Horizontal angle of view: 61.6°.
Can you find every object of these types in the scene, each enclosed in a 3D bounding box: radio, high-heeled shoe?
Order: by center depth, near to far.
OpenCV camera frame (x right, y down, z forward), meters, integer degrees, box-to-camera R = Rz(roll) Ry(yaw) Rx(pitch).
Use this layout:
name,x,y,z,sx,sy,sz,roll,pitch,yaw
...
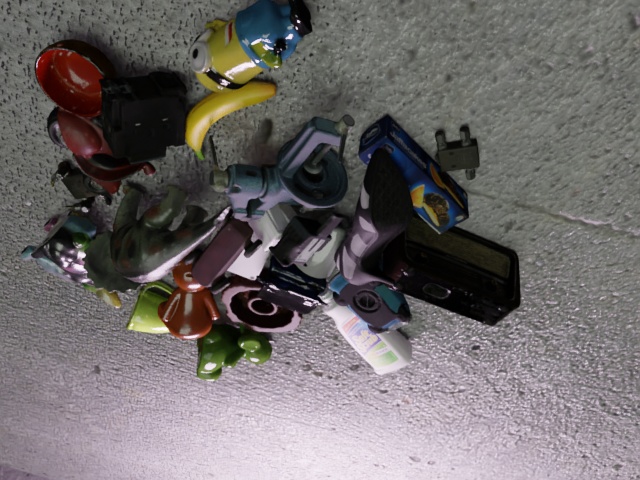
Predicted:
name,x,y,z,sx,sy,sz,roll,pitch,yaw
high-heeled shoe,0.067,-0.034,0.843,0.145,0.086,0.248,27,129,49
radio,0.220,0.047,0.905,0.230,0.131,0.073,20,137,-7

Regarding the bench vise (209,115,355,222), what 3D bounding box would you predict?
name,x,y,z,sx,sy,sz,roll,pitch,yaw
bench vise,-0.039,-0.111,0.790,0.223,0.129,0.240,14,149,-25

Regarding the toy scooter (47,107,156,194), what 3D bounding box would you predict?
name,x,y,z,sx,sy,sz,roll,pitch,yaw
toy scooter,-0.350,-0.147,0.883,0.135,0.075,0.183,2,139,12

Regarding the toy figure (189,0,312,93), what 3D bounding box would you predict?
name,x,y,z,sx,sy,sz,roll,pitch,yaw
toy figure,-0.092,-0.254,0.709,0.180,0.082,0.089,-16,127,24

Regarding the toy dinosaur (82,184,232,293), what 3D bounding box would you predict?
name,x,y,z,sx,sy,sz,roll,pitch,yaw
toy dinosaur,-0.290,0.011,0.905,0.131,0.192,0.405,27,167,-31

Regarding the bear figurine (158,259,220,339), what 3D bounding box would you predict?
name,x,y,z,sx,sy,sz,roll,pitch,yaw
bear figurine,-0.269,0.098,1.098,0.120,0.132,0.195,-4,110,-22

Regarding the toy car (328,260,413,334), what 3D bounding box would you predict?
name,x,y,z,sx,sy,sz,roll,pitch,yaw
toy car,0.102,0.091,0.997,0.161,0.103,0.109,43,126,-14

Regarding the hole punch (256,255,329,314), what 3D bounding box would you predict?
name,x,y,z,sx,sy,sz,roll,pitch,yaw
hole punch,-0.048,0.074,0.998,0.142,0.092,0.116,24,159,-9

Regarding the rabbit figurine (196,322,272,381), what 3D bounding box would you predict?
name,x,y,z,sx,sy,sz,roll,pitch,yaw
rabbit figurine,-0.189,0.234,1.232,0.170,0.121,0.159,7,132,-20

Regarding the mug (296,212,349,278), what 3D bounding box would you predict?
name,x,y,z,sx,sy,sz,roll,pitch,yaw
mug,-0.002,-0.003,0.954,0.109,0.081,0.107,32,124,-1

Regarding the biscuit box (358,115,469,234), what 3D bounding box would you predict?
name,x,y,z,sx,sy,sz,roll,pitch,yaw
biscuit box,0.146,-0.097,0.824,0.202,0.063,0.059,38,131,-25

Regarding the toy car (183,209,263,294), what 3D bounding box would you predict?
name,x,y,z,sx,sy,sz,roll,pitch,yaw
toy car,-0.168,0.020,0.938,0.089,0.053,0.202,47,132,3

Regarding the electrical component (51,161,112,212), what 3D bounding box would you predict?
name,x,y,z,sx,sy,sz,roll,pitch,yaw
electrical component,-0.438,-0.095,0.977,0.078,0.045,0.102,1,135,15

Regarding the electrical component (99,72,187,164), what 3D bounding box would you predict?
name,x,y,z,sx,sy,sz,roll,pitch,yaw
electrical component,-0.262,-0.177,0.802,0.115,0.058,0.134,-18,147,-28

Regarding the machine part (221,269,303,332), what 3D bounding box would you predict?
name,x,y,z,sx,sy,sz,roll,pitch,yaw
machine part,-0.116,0.125,1.120,0.179,0.056,0.179,6,137,6

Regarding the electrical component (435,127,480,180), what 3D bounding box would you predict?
name,x,y,z,sx,sy,sz,roll,pitch,yaw
electrical component,0.206,-0.127,0.809,0.063,0.021,0.093,-7,134,20

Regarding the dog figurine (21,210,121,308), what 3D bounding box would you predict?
name,x,y,z,sx,sy,sz,roll,pitch,yaw
dog figurine,-0.459,0.046,1.080,0.192,0.108,0.219,-11,137,42

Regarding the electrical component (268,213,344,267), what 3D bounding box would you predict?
name,x,y,z,sx,sy,sz,roll,pitch,yaw
electrical component,-0.019,-0.010,0.876,0.119,0.048,0.075,-51,154,21
